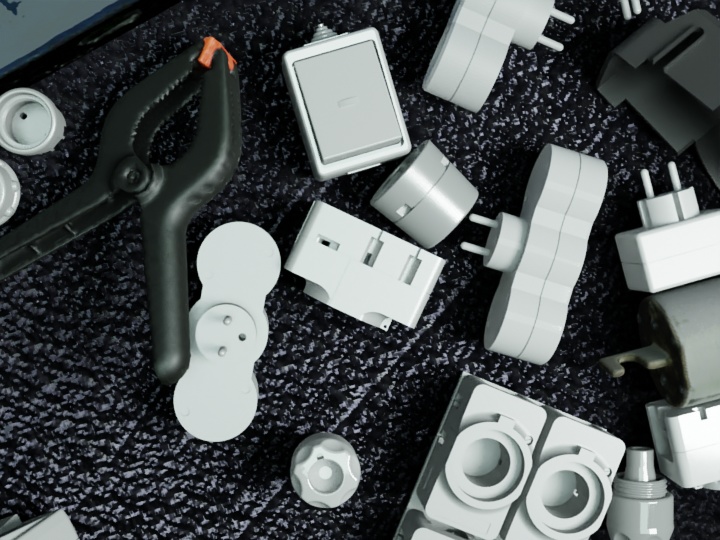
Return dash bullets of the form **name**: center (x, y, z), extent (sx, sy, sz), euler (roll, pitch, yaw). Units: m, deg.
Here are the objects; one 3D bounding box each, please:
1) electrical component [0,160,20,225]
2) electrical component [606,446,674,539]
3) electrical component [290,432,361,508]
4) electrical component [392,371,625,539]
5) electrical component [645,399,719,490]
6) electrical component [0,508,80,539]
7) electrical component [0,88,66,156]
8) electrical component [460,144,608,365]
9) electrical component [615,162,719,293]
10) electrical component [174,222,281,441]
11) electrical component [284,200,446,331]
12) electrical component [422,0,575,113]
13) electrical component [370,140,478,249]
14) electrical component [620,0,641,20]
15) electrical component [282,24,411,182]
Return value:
- **electrical component**: center (-0.239, -0.049, 0.661), extent (0.048, 0.062, 0.048), euler (0, 92, -4)
- **electrical component**: center (0.184, 0.148, 0.708), extent (0.043, 0.043, 0.062), euler (0, 91, -4)
- **electrical component**: center (-0.023, 0.124, 0.683), extent (0.043, 0.062, 0.043), euler (0, 92, -4)
- **electrical component**: center (0.084, 0.174, 0.693), extent (0.105, 0.060, 0.186), euler (22, 90, -5)
- **electrical component**: center (0.243, 0.108, 0.706), extent (0.089, 0.050, 0.055), euler (-14, 95, -4)
- **electrical component**: center (-0.213, 0.187, 0.660), extent (0.062, 0.096, 0.061), euler (-23, 94, 26)
- **electrical component**: center (-0.205, -0.090, 0.670), extent (0.040, 0.046, 0.040), euler (0, 92, -4)
- **electrical component**: center (0.102, -0.015, 0.692), extent (0.074, 0.052, 0.138), euler (17, 91, -4)
- **electrical component**: center (0.203, -0.031, 0.701), extent (0.066, 0.047, 0.076), euler (-15, 93, -3)
- **electrical component**: center (-0.083, 0.038, 0.669), extent (0.052, 0.074, 0.138), euler (10, 91, -4)
- **electrical component**: center (0.000, 0.000, 0.686), extent (0.089, 0.050, 0.055), euler (25, 90, -5)
- **electrical component**: center (0.100, -0.164, 0.686), extent (0.074, 0.052, 0.138), euler (23, 90, -5)
- **electrical component**: center (0.042, -0.047, 0.686), extent (0.047, 0.055, 0.055), euler (42, 89, -8)
- **electrical component**: center (0.163, -0.195, 0.674), extent (0.047, 0.083, 0.075), euler (-14, 93, -4)
- **electrical component**: center (-0.011, -0.109, 0.676), extent (0.062, 0.061, 0.096), euler (-17, 93, -3)
